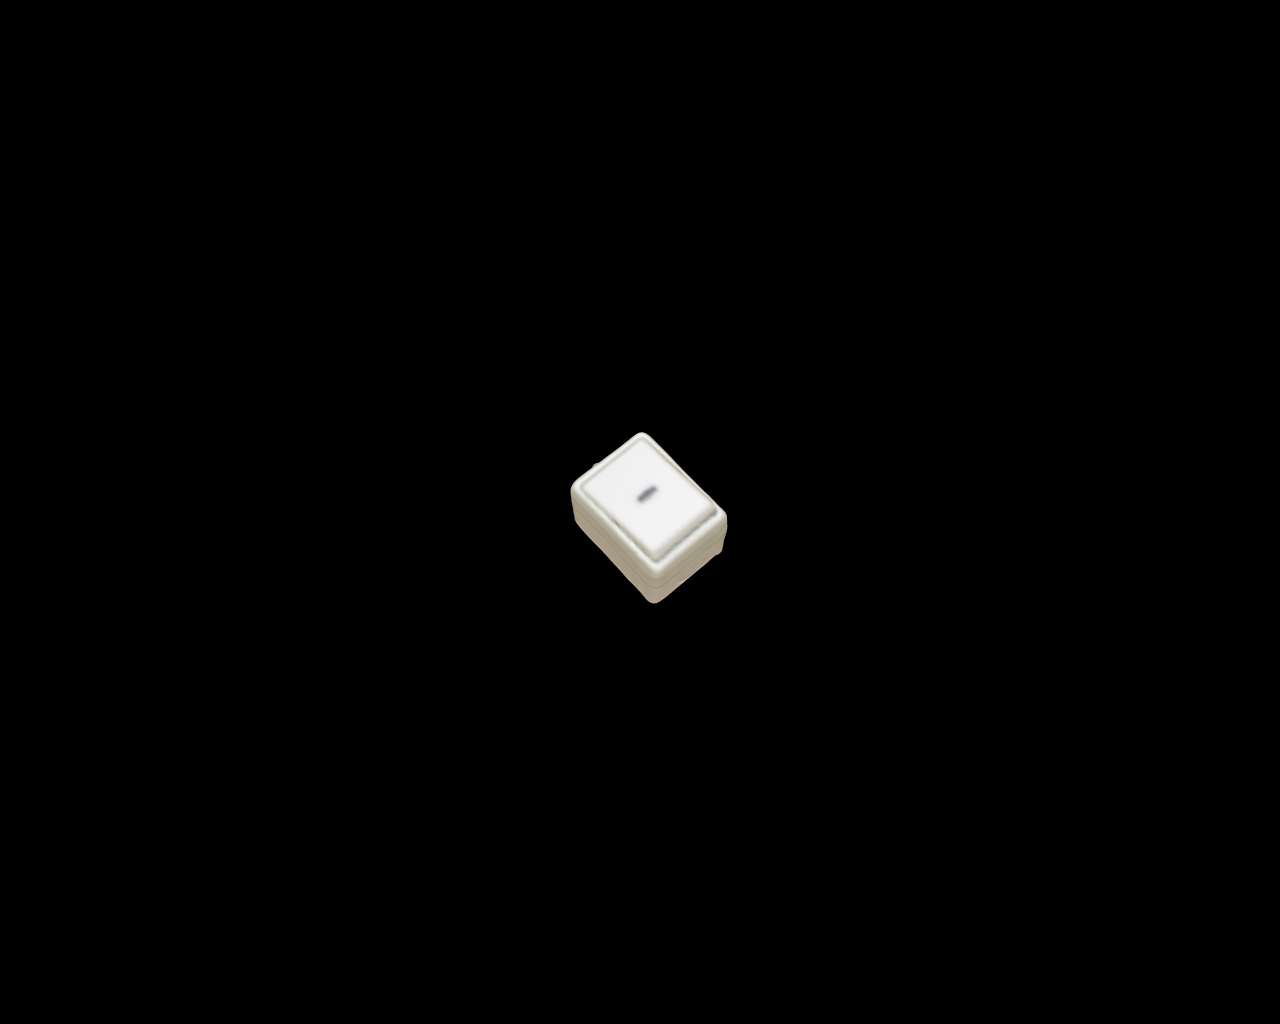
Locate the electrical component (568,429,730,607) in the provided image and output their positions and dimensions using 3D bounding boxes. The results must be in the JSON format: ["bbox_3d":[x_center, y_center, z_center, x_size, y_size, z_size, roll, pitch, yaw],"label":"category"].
[{"bbox_3d":[0.001,-0.003,0.650,0.062,0.096,0.061,-38,-19,-16],"label":"electrical component"}]
